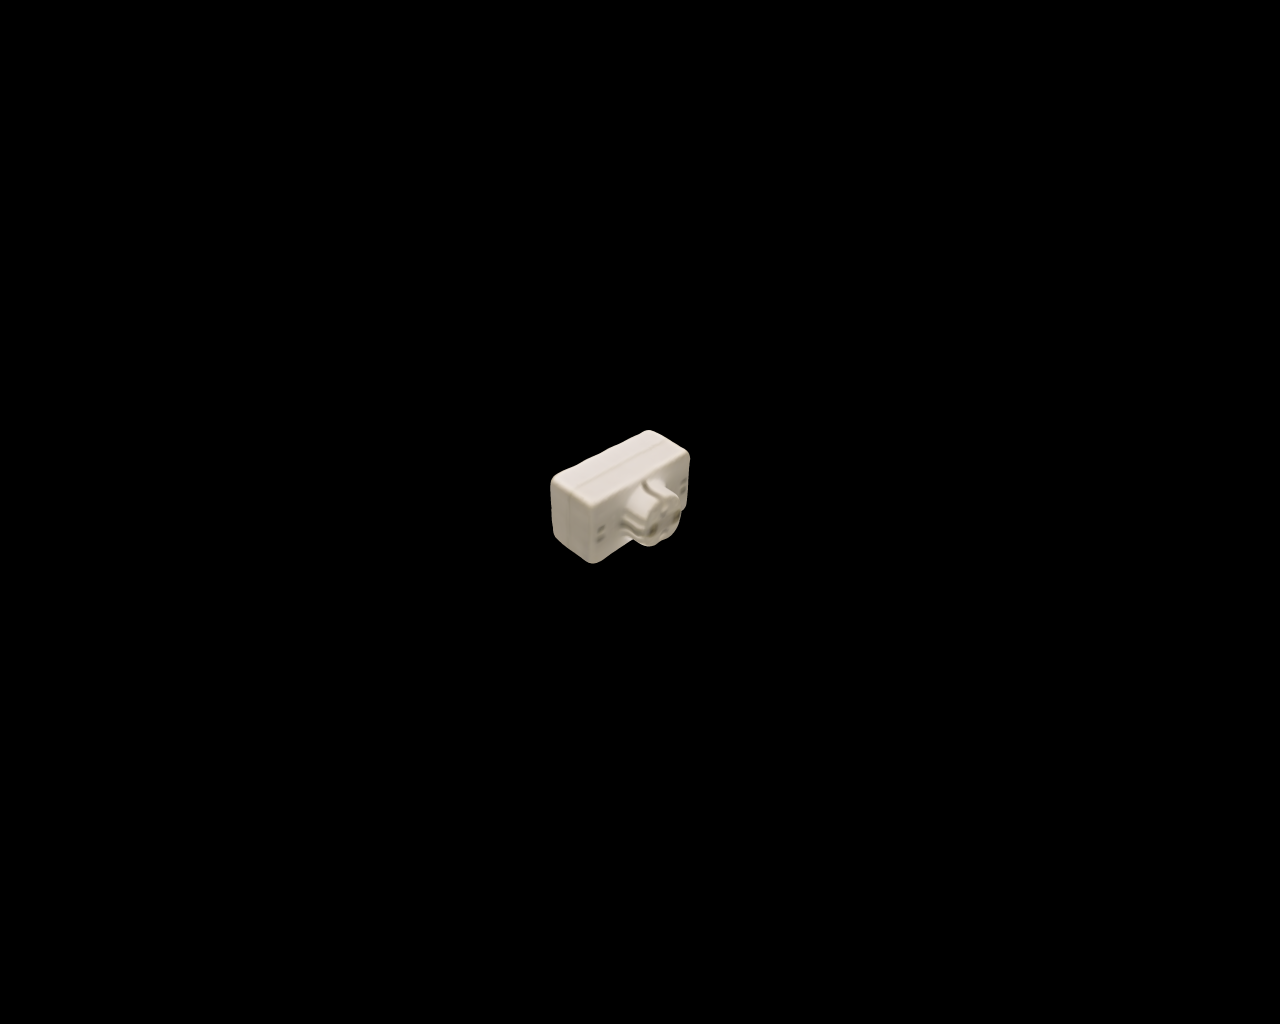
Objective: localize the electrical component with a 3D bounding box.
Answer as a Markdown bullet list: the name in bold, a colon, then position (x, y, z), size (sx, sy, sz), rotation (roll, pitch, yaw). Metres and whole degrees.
- **electrical component**: position (0.001, -0.003, 0.650), size (0.083, 0.047, 0.076), rotation (-29, 46, -33)
